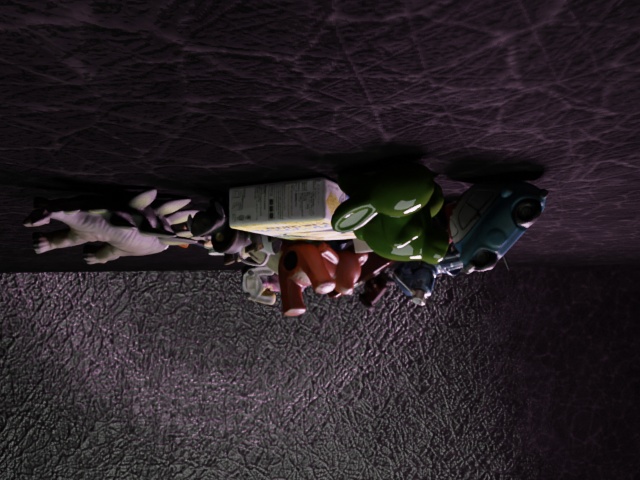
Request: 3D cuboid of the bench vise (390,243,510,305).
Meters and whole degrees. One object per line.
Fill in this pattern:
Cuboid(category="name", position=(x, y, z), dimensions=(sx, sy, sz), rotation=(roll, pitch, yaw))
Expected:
Cuboid(category="bench vise", position=(0.283, 0.042, 1.188), dimensions=(0.241, 0.128, 0.224), rotation=(-16, -157, 39))

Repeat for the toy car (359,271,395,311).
Cuboid(category="toy car", position=(0.125, 0.111, 1.236), dimensions=(0.053, 0.089, 0.202), rotation=(42, -177, 5))

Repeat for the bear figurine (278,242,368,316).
Cuboid(category="bear figurine", position=(0.015, 0.073, 1.014), dimensions=(0.120, 0.132, 0.195), rotation=(-39, 143, 27))

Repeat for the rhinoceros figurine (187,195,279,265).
Cuboid(category="rhinoceros figurine", position=(-0.139, -0.023, 0.880), dimensions=(0.073, 0.112, 0.190), rotation=(-21, 179, 21))

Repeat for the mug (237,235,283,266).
Cuboid(category="mug", position=(-0.130, -0.009, 1.015), dimensions=(0.107, 0.109, 0.081), rotation=(11, -175, 12))

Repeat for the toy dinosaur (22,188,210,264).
Cuboid(category="toy dinosaur", position=(-0.309, -0.019, 0.906), dimensions=(0.199, 0.105, 0.471), rotation=(-5, 177, 10))

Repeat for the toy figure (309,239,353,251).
Cuboid(category="toy figure", position=(-0.005, -0.003, 1.115), dimensions=(0.082, 0.089, 0.180), rotation=(15, 167, -39))

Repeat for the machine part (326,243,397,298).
Cuboid(category="machine part", position=(0.089, 0.051, 1.232), dimensions=(0.201, 0.087, 0.201), rotation=(-32, 175, -6))

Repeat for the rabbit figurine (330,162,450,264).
Cuboid(category="rabbit figurine", position=(0.098, -0.053, 0.715), dimensions=(0.159, 0.121, 0.170), rotation=(6, 156, 8))

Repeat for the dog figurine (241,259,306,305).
Cuboid(category="dog figurine", position=(-0.079, 0.070, 1.348), dimensions=(0.192, 0.108, 0.219), rotation=(3, -158, 16))

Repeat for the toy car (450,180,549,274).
Cuboid(category="toy car", position=(0.245, -0.031, 0.783), dimensions=(0.103, 0.161, 0.109), rotation=(43, -169, 11))

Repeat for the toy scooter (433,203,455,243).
Cuboid(category="toy scooter", position=(0.259, -0.030, 0.978), dimensions=(0.184, 0.075, 0.135), rotation=(-9, 171, 28))

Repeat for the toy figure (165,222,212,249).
Cuboid(category="toy figure", position=(-0.271, -0.014, 1.131), dimensions=(0.154, 0.057, 0.064), rotation=(0, -164, -32))

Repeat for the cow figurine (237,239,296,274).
Cuboid(category="cow figurine", position=(-0.114, 0.015, 1.111), dimensions=(0.195, 0.085, 0.127), rotation=(28, 155, 21))
